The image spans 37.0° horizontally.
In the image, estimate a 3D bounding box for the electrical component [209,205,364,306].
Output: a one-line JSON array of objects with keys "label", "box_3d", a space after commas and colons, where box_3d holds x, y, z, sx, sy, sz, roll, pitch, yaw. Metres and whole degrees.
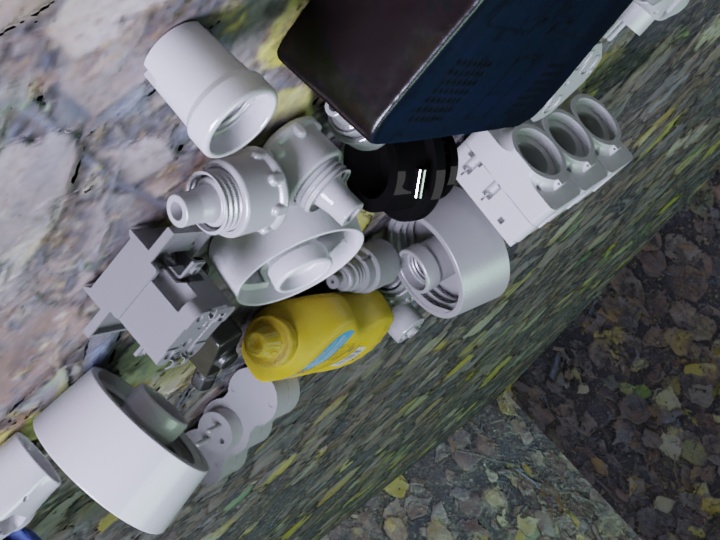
[{"label": "electrical component", "box_3d": [-0.048, -0.023, 0.681, 0.099, 0.064, 0.099, -26, 163, -9]}]

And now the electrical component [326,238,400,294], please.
[{"label": "electrical component", "box_3d": [0.000, 0.000, 0.881, 0.078, 0.040, 0.040, -23, 157, -53]}]

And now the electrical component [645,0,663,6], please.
[{"label": "electrical component", "box_3d": [0.200, -0.219, 0.734, 0.057, 0.058, 0.078, -50, 165, 19]}]

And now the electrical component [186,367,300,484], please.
[{"label": "electrical component", "box_3d": [-0.118, 0.138, 0.951, 0.138, 0.052, 0.074, -49, 164, 26]}]

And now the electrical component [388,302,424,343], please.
[{"label": "electrical component", "box_3d": [0.029, 0.037, 1.020, 0.044, 0.065, 0.044, -39, 166, -12]}]

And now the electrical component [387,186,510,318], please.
[{"label": "electrical component", "box_3d": [0.067, -0.011, 0.903, 0.060, 0.108, 0.108, -28, 162, -26]}]

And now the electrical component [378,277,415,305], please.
[{"label": "electrical component", "box_3d": [0.029, 0.005, 0.972, 0.048, 0.048, 0.062, -45, 160, 10]}]

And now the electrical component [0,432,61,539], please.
[{"label": "electrical component", "box_3d": [-0.230, 0.147, 0.686, 0.077, 0.043, 0.079, -40, 166, -10]}]

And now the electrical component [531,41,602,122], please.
[{"label": "electrical component", "box_3d": [0.130, -0.149, 0.764, 0.080, 0.051, 0.080, -39, 166, -12]}]

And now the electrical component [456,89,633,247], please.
[{"label": "electrical component", "box_3d": [0.154, -0.094, 0.895, 0.150, 0.089, 0.062, -30, 170, -46]}]

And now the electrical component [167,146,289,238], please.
[{"label": "electrical component", "box_3d": [-0.072, -0.037, 0.565, 0.062, 0.048, 0.048, -20, 155, -43]}]

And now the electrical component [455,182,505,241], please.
[{"label": "electrical component", "box_3d": [0.121, -0.065, 0.972, 0.061, 0.061, 0.096, -25, 158, -49]}]

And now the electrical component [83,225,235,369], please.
[{"label": "electrical component", "box_3d": [-0.106, 0.015, 0.584, 0.081, 0.063, 0.042, -48, 167, 20]}]

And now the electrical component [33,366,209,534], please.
[{"label": "electrical component", "box_3d": [-0.144, 0.107, 0.679, 0.060, 0.108, 0.108, -48, 167, -3]}]

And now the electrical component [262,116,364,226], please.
[{"label": "electrical component", "box_3d": [-0.026, -0.052, 0.602, 0.048, 0.062, 0.048, -44, 171, -9]}]

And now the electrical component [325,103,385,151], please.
[{"label": "electrical component", "box_3d": [-0.003, -0.089, 0.617, 0.035, 0.035, 0.061, -46, 163, 14]}]

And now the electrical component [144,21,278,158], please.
[{"label": "electrical component", "box_3d": [-0.064, -0.077, 0.456, 0.040, 0.046, 0.040, -39, 166, -12]}]

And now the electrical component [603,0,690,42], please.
[{"label": "electrical component", "box_3d": [0.220, -0.210, 0.840, 0.079, 0.043, 0.077, -48, 165, 20]}]
